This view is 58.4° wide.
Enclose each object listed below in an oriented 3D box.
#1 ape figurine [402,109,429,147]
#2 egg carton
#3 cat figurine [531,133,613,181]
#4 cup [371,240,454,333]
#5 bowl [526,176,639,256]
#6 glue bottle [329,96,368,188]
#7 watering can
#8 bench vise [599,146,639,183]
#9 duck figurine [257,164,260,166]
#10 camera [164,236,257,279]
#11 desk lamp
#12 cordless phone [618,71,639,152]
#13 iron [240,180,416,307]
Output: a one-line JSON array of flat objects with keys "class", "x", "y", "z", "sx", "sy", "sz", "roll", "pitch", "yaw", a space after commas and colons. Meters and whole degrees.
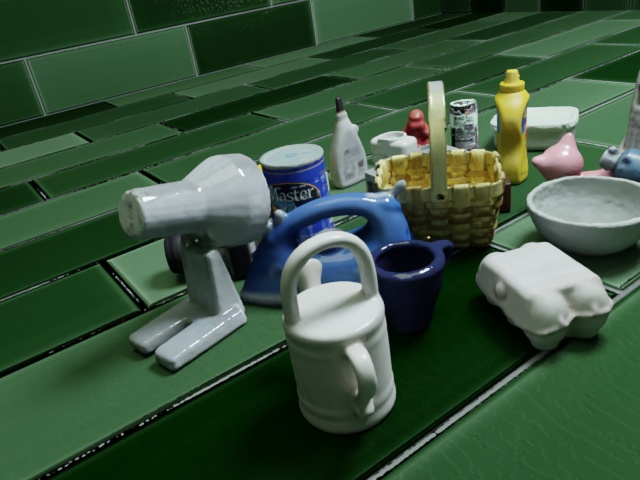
[{"class": "ape figurine", "x": 0.206, "y": -0.234, "z": 1.229, "sx": 0.077, "sy": 0.092, "sz": 0.076, "roll": 3, "pitch": 29, "yaw": 23}, {"class": "egg carton", "x": 0.250, "y": 0.059, "z": 0.658, "sx": 0.107, "sy": 0.069, "sz": 0.150, "roll": -15, "pitch": 27, "yaw": -10}, {"class": "cat figurine", "x": 0.395, "y": -0.105, "z": 0.882, "sx": 0.127, "sy": 0.118, "sz": 0.067, "roll": 4, "pitch": 29, "yaw": 24}, {"class": "cup", "x": 0.114, "y": 0.055, "z": 0.682, "sx": 0.118, "sy": 0.095, "sz": 0.091, "roll": -24, "pitch": 30, "yaw": -26}, {"class": "bowl", "x": 0.368, "y": -0.025, "z": 0.780, "sx": 0.167, "sy": 0.075, "sz": 0.167, "roll": -7, "pitch": 26, "yaw": 4}, {"class": "glue bottle", "x": 0.048, "y": -0.191, "z": 1.104, "sx": 0.078, "sy": 0.173, "sz": 0.037, "roll": -25, "pitch": 30, "yaw": -28}, {"class": "watering can", "x": 0.010, "y": 0.079, "z": 0.557, "sx": 0.101, "sy": 0.194, "sz": 0.172, "roll": -28, "pitch": 32, "yaw": -32}, {"class": "bench vise", "x": 0.491, "y": -0.119, "z": 0.763, "sx": 0.207, "sy": 0.220, "sz": 0.121, "roll": 0, "pitch": 28, "yaw": 19}, {"class": "duck figurine", "x": -0.096, "y": -0.100, "z": 1.068, "sx": 0.078, "sy": 0.086, "sz": 0.104, "roll": -19, "pitch": 28, "yaw": -18}, {"class": "camera", "x": -0.169, "y": -0.006, "z": 0.889, "sx": 0.137, "sy": 0.101, "sz": 0.143, "roll": -12, "pitch": 27, "yaw": -5}, {"class": "desk lamp", "x": -0.154, "y": 0.014, "z": 0.717, "sx": 0.117, "sy": 0.214, "sz": 0.204, "roll": 14, "pitch": 34, "yaw": 38}, {"class": "cordless phone", "x": 0.555, "y": -0.184, "z": 0.910, "sx": 0.094, "sy": 0.185, "sz": 0.147, "roll": -24, "pitch": 30, "yaw": -26}, {"class": "iron", "x": 0.007, "y": 0.003, "z": 0.768, "sx": 0.258, "sy": 0.142, "sz": 0.118, "roll": -9, "pitch": 26, "yaw": 0}]
